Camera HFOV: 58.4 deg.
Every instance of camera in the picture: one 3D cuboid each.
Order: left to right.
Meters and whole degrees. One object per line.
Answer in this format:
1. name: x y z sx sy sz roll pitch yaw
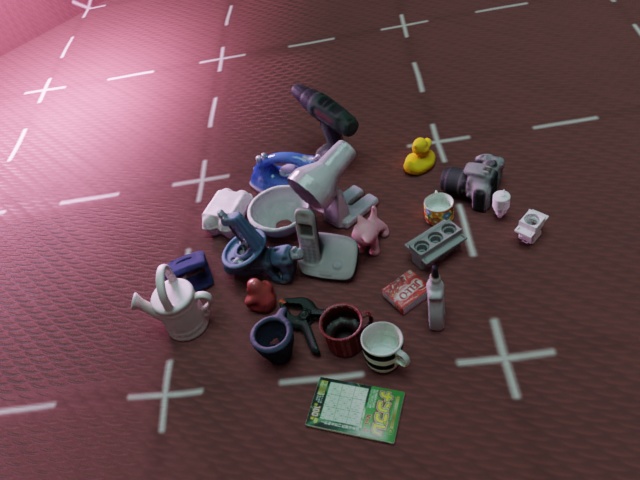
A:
1. camera: 0.383 -0.162 1.452 0.136 0.101 0.143 15 53 25

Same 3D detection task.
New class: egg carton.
1. egg carton: -0.249 -0.075 1.541 0.107 0.069 0.150 8 50 20

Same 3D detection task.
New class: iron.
1. iron: -0.093 -0.187 1.558 0.257 0.142 0.119 8 50 20

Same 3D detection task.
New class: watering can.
1. watering can: -0.332 0.137 1.279 0.173 0.194 0.100 -24 47 -9

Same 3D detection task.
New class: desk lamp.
1. desk lamp: 0.032 -0.132 1.428 0.203 0.214 0.117 -39 51 -22

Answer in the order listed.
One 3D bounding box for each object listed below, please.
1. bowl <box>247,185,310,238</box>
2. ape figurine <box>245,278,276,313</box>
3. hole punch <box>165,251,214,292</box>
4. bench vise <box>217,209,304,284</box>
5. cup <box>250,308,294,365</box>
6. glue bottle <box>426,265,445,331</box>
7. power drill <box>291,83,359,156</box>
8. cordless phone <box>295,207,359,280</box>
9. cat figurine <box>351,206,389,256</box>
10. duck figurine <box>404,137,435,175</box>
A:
1. bowl: -0.100 -0.062 1.491 0.167 0.075 0.167 -7 47 7
2. ape figurine: -0.141 0.121 1.320 0.078 0.092 0.076 -31 49 -15
3. hole punch: -0.329 0.071 1.410 0.109 0.091 0.101 -22 47 -7
4. bench vise: -0.147 0.003 1.342 0.207 0.220 0.121 -10 47 4
5. cup: -0.090 0.212 1.221 0.091 0.095 0.118 7 50 19
6. glue bottle: 0.239 0.111 1.184 0.037 0.173 0.078 -3 48 11
7. power drill: 0.017 -0.317 1.607 0.228 0.209 0.076 32 61 34
8. cordless phone: 0.012 0.005 1.327 0.147 0.185 0.094 5 49 18
9. cat figurine: 0.116 -0.025 1.376 0.067 0.118 0.128 10 51 22
10. duck figurine: 0.269 -0.235 1.557 0.105 0.086 0.077 -41 52 -23
